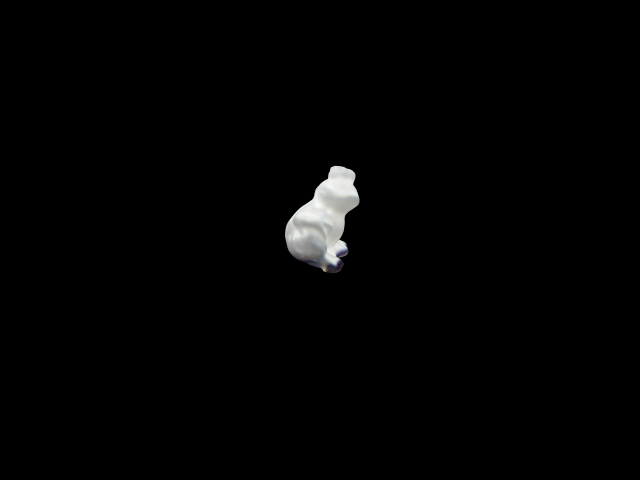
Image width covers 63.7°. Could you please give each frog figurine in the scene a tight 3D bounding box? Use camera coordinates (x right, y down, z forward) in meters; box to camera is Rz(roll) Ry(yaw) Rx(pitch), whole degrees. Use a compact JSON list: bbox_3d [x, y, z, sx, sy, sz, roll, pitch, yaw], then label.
[{"bbox_3d":[0.003,-0.043,0.850,0.123,0.157,0.139,10,20,29],"label":"frog figurine"}]
